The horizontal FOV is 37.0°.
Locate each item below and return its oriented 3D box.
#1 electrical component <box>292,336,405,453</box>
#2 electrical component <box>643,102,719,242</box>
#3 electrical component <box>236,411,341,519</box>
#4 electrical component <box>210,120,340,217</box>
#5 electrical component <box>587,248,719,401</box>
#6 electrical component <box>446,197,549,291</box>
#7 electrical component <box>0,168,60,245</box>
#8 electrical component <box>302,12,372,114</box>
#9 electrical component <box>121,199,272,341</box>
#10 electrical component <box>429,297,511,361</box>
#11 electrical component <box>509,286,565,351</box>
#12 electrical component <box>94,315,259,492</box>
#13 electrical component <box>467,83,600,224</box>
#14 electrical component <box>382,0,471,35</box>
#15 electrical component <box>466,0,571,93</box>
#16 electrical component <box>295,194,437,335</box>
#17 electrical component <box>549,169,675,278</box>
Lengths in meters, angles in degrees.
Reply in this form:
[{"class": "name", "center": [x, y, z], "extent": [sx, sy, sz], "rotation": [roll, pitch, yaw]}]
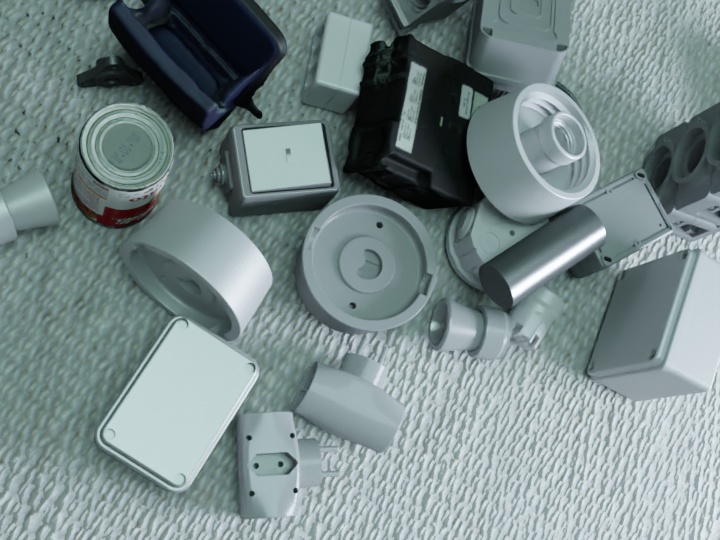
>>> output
[{"class": "electrical component", "center": [-0.002, 0.091, 0.841], "extent": [0.077, 0.043, 0.079], "rotation": [27, 71, -10]}, {"class": "electrical component", "center": [0.309, -0.090, 0.922], "extent": [0.062, 0.150, 0.089], "rotation": [18, 73, -14]}, {"class": "electrical component", "center": [-0.053, 0.146, 0.813], "extent": [0.079, 0.043, 0.077], "rotation": [0, 78, -18]}, {"class": "electrical component", "center": [-0.070, -0.081, 0.850], "extent": [0.096, 0.061, 0.061], "rotation": [-6, 80, -19]}, {"class": "electrical component", "center": [0.253, 0.048, 0.897], "extent": [0.056, 0.109, 0.108], "rotation": [27, 71, -13]}, {"class": "electrical component", "center": [0.117, -0.025, 0.901], "extent": [0.080, 0.051, 0.080], "rotation": [4, 77, -17]}, {"class": "electrical component", "center": [-0.256, -0.045, 0.792], "extent": [0.055, 0.045, 0.045], "rotation": [-23, 85, -20]}, {"class": "electrical component", "center": [-0.002, -0.167, 0.898], "extent": [0.077, 0.047, 0.065], "rotation": [14, 74, -15]}, {"class": "electrical component", "center": [-0.115, -0.005, 0.797], "extent": [0.108, 0.108, 0.060], "rotation": [39, 64, -6]}, {"class": "electrical component", "center": [0.090, 0.049, 0.879], "extent": [0.055, 0.045, 0.045], "rotation": [11, 75, -15]}, {"class": "electrical component", "center": [0.143, 0.039, 0.902], "extent": [0.040, 0.040, 0.046], "rotation": [34, 77, -7]}, {"class": "electrical component", "center": [-0.135, 0.099, 0.791], "extent": [0.078, 0.057, 0.113], "rotation": [34, 70, -7]}, {"class": "electrical component", "center": [0.145, -0.097, 0.861], "extent": [0.108, 0.060, 0.108], "rotation": [15, 65, -34]}, {"class": "electrical component", "center": [0.062, -0.240, 0.921], "extent": [0.064, 0.081, 0.042], "rotation": [-23, 86, -50]}, {"class": "electrical component", "center": [0.136, -0.209, 0.923], "extent": [0.078, 0.057, 0.113], "rotation": [12, 54, -2]}, {"class": "electrical component", "center": [0.000, 0.000, 0.853], "extent": [0.108, 0.060, 0.108], "rotation": [4, 76, -16]}, {"class": "electrical component", "center": [0.218, -0.041, 0.931], "extent": [0.096, 0.061, 0.061], "rotation": [-26, 87, -21]}]
